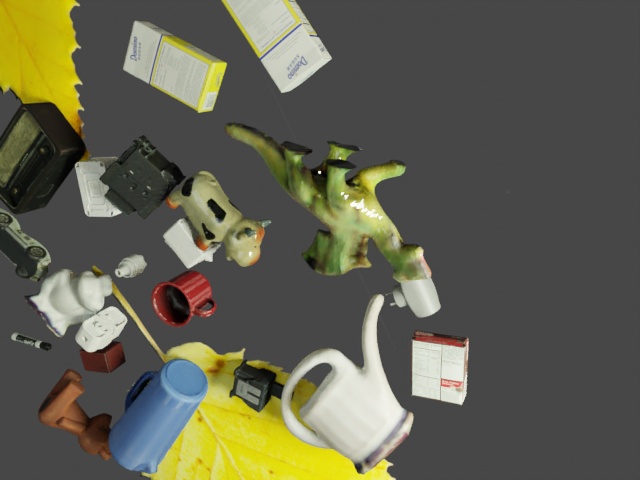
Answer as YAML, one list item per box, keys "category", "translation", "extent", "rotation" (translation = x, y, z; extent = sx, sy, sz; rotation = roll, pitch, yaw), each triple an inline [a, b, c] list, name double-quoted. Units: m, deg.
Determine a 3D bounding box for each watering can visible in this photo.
- category: "watering can"
  translation: [0.069, 0.269, 0.904]
  extent: [0.225, 0.105, 0.342]
  rotation: [40, 117, 6]

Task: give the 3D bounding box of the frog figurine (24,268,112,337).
- category: "frog figurine"
  translation: [-0.531, 0.118, 1.131]
  extent: [0.160, 0.121, 0.138]
  rotation: [-36, 81, -8]

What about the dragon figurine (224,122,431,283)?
- category: "dragon figurine"
  translation: [0.003, -0.043, 0.848]
  extent: [0.413, 0.124, 0.238]
  rotation: [22, 122, 29]
